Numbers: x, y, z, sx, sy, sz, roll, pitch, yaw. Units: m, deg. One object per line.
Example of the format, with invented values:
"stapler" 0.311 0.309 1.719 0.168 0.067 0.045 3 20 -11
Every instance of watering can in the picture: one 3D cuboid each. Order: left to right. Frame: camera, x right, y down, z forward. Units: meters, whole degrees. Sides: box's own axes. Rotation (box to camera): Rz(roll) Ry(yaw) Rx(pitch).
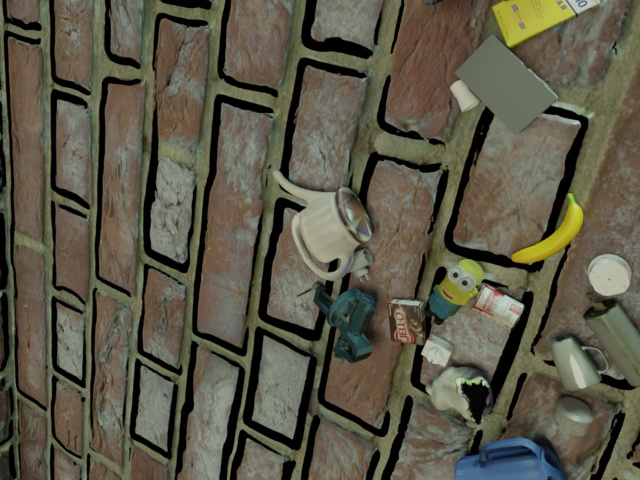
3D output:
"watering can" 0.004 -0.068 1.349 0.221 0.104 0.350 -30 79 32

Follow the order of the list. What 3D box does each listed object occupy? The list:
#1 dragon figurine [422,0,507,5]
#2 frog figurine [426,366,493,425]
"dragon figurine" 0.391 -0.609 0.986 0.409 0.121 0.245 -3 75 29
"frog figurine" 0.349 0.384 1.289 0.137 0.124 0.157 49 158 -1
